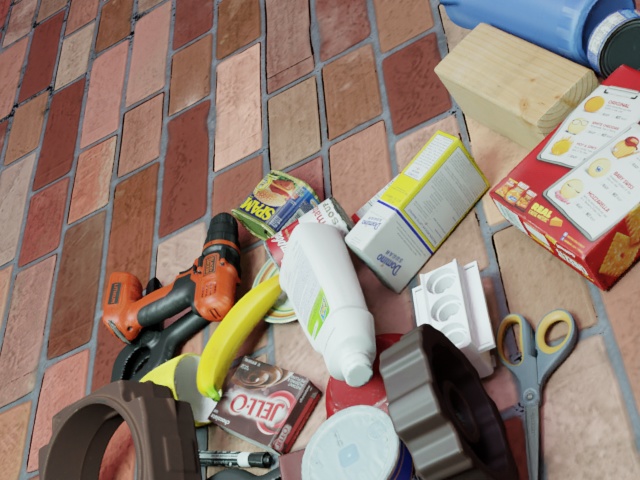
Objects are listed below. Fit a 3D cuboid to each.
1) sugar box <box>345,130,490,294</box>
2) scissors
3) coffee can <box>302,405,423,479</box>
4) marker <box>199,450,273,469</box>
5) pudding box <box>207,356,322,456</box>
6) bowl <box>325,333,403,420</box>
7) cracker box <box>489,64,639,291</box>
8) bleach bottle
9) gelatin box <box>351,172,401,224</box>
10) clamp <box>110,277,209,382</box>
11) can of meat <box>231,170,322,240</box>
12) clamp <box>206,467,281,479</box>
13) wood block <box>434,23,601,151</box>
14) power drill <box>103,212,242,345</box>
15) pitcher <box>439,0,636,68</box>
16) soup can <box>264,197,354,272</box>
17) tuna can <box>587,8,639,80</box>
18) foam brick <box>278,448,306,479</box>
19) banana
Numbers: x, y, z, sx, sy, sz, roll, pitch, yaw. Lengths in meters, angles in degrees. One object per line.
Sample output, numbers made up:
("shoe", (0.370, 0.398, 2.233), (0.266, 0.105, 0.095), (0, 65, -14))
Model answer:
("sugar box", (0.115, -0.033, 1.254), (0.176, 0.093, 0.048), (-47, 38, -6))
("scissors", (0.226, 0.144, 1.059), (0.096, 0.016, 0.202), (-28, 41, 17))
("coffee can", (0.062, 0.235, 1.013), (0.103, 0.140, 0.103), (-23, 43, 22))
("marker", (-0.104, 0.253, 1.232), (0.121, 0.020, 0.020), (-7, 50, 36))
("pudding box", (-0.064, 0.193, 1.239), (0.114, 0.039, 0.090), (12, 63, 45))
("bowl", (0.063, 0.158, 1.152), (0.162, 0.055, 0.162), (-23, 43, 23))
("cracker box", (0.314, -0.070, 1.140), (0.213, 0.072, 0.164), (-43, 40, -3))
("bleach bottle", (0.013, 0.080, 1.171), (0.251, 0.068, 0.103), (-112, 31, -58))
("gelatin box", (0.092, -0.033, 1.324), (0.089, 0.030, 0.073), (-41, 37, 2))
("clamp", (-0.223, 0.134, 1.428), (0.165, 0.036, 0.209), (12, 59, 46))
("can of meat", (-0.056, -0.042, 1.436), (0.084, 0.057, 0.102), (-49, 38, -12))
("clamp", (-0.072, 0.280, 1.168), (0.172, 0.039, 0.120), (3, 50, 34))
("wood block", (0.243, -0.176, 1.281), (0.090, 0.090, 0.206), (-45, 38, -3))
("power drill", (-0.191, 0.052, 1.415), (0.188, 0.057, 0.184), (-21, 38, 18))
("pitcher", (0.284, -0.305, 1.349), (0.149, 0.144, 0.243), (-55, 43, 3))
("soup can", (-0.009, 0.002, 1.312), (0.102, 0.068, 0.068), (-34, 39, 7))
("tuna can", (0.354, -0.223, 1.235), (0.086, 0.086, 0.034), (-36, 37, 7))
("foam brick", (0.001, 0.246, 1.101), (0.078, 0.053, 0.051), (-15, 53, -2))
("banana", (-0.102, 0.121, 1.298), (0.070, 0.037, 0.197), (-4, 45, 37))
